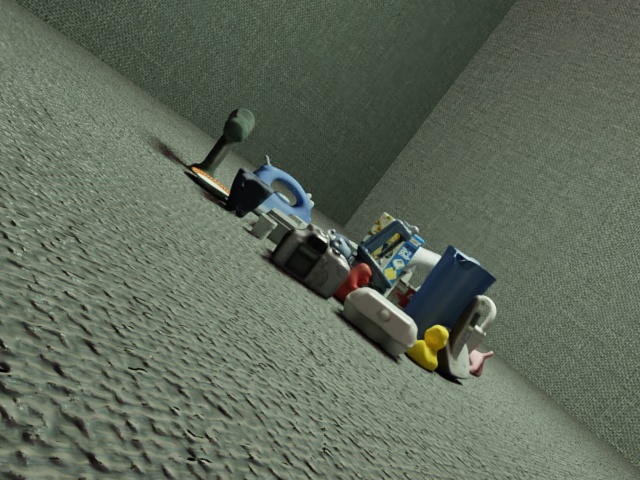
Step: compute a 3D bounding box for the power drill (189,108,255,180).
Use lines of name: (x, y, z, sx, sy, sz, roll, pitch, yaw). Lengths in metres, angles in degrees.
power drill: (-0.240, -0.247, 1.457, 0.076, 0.208, 0.229, 36, 5, -15)

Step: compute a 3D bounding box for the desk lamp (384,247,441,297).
desk lamp: (0.272, 0.103, 1.797, 0.204, 0.213, 0.117, 35, 5, -20)

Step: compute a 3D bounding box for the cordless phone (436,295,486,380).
cordless phone: (0.320, 0.213, 1.261, 0.094, 0.185, 0.148, 40, 5, 34)

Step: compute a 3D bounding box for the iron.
iron: (-0.101, -0.111, 1.569, 0.259, 0.141, 0.118, 35, 5, -27)

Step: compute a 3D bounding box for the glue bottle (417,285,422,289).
glue bottle: (0.291, 0.160, 1.628, 0.078, 0.173, 0.037, 40, 5, 31)

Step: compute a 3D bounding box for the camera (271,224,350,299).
camera: (-0.018, 0.024, 1.120, 0.143, 0.101, 0.136, 36, 5, -18)

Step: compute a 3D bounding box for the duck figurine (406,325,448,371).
duck figurine: (0.223, 0.212, 1.164, 0.077, 0.086, 0.105, 40, 5, 31)

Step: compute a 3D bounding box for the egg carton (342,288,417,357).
egg carton: (0.112, 0.148, 1.059, 0.150, 0.069, 0.107, 38, 5, 10)

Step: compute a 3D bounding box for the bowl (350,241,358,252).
bowl: (0.137, 0.078, 1.899, 0.167, 0.074, 0.167, 37, 5, -3)

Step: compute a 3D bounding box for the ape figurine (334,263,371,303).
ape figurine: (0.072, 0.090, 1.193, 0.076, 0.092, 0.078, 37, 5, 2)

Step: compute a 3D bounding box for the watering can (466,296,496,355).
watering can: (0.378, 0.228, 1.489, 0.100, 0.194, 0.173, 40, 5, 29)

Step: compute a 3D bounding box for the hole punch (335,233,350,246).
hole punch: (0.015, 0.006, 1.596, 0.100, 0.091, 0.109, 40, 5, 32)

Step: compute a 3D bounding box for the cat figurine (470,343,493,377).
cat figurine: (0.430, 0.302, 1.618, 0.067, 0.117, 0.127, 32, 7, -46)

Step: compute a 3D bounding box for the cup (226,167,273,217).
cup: (-0.167, -0.100, 1.260, 0.091, 0.095, 0.118, 38, 5, 13)

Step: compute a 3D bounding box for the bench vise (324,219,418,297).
bench vise: (0.107, 0.030, 1.255, 0.208, 0.219, 0.121, 34, 6, -36)
